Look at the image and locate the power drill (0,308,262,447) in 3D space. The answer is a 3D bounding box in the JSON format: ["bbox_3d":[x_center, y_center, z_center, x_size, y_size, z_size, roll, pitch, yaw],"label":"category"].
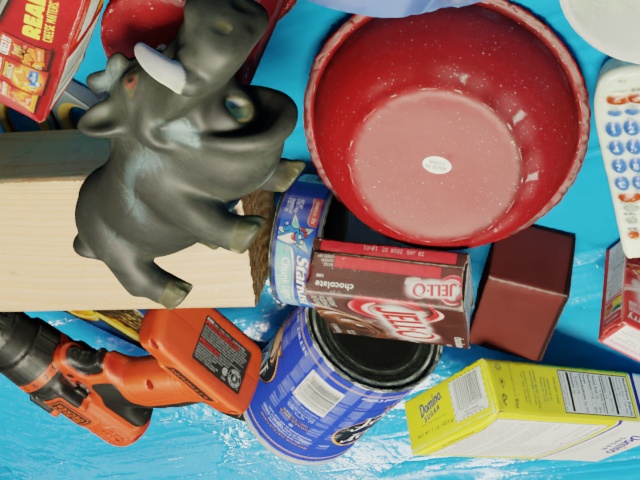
[{"bbox_3d":[-0.150,0.083,0.770,0.188,0.057,0.184,-14,136,39],"label":"power drill"}]

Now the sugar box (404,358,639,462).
[{"bbox_3d":[0.158,0.122,0.751,0.175,0.048,0.093,7,151,-32],"label":"sugar box"}]

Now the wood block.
[{"bbox_3d":[-0.137,-0.015,0.670,0.206,0.090,0.091,-2,117,10],"label":"wood block"}]

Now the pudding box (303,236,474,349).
[{"bbox_3d":[0.045,0.033,0.635,0.090,0.039,0.113,7,167,12],"label":"pudding box"}]

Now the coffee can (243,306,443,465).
[{"bbox_3d":[0.012,0.091,0.774,0.102,0.102,0.140,25,142,-9],"label":"coffee can"}]

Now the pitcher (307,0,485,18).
[{"bbox_3d":[0.030,-0.217,0.378,0.149,0.145,0.243,8,140,-7],"label":"pitcher"}]

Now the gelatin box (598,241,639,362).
[{"bbox_3d":[0.218,0.046,0.658,0.089,0.073,0.030,26,141,-10],"label":"gelatin box"}]

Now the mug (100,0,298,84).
[{"bbox_3d":[-0.057,-0.127,0.548,0.093,0.081,0.117,31,141,-17],"label":"mug"}]

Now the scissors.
[{"bbox_3d":[-0.174,-0.115,0.665,0.096,0.016,0.202,12,142,6],"label":"scissors"}]

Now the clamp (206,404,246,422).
[{"bbox_3d":[-0.100,0.116,0.904,0.210,0.036,0.165,21,143,-4],"label":"clamp"}]

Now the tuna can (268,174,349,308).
[{"bbox_3d":[-0.004,0.001,0.683,0.034,0.086,0.086,9,142,14],"label":"tuna can"}]

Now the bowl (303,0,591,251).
[{"bbox_3d":[0.064,-0.051,0.578,0.162,0.055,0.162,6,123,9],"label":"bowl"}]

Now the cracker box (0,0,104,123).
[{"bbox_3d":[-0.187,-0.162,0.454,0.213,0.072,0.164,27,147,-10],"label":"cracker box"}]

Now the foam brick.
[{"bbox_3d":[0.130,0.033,0.695,0.051,0.053,0.078,13,141,5],"label":"foam brick"}]
